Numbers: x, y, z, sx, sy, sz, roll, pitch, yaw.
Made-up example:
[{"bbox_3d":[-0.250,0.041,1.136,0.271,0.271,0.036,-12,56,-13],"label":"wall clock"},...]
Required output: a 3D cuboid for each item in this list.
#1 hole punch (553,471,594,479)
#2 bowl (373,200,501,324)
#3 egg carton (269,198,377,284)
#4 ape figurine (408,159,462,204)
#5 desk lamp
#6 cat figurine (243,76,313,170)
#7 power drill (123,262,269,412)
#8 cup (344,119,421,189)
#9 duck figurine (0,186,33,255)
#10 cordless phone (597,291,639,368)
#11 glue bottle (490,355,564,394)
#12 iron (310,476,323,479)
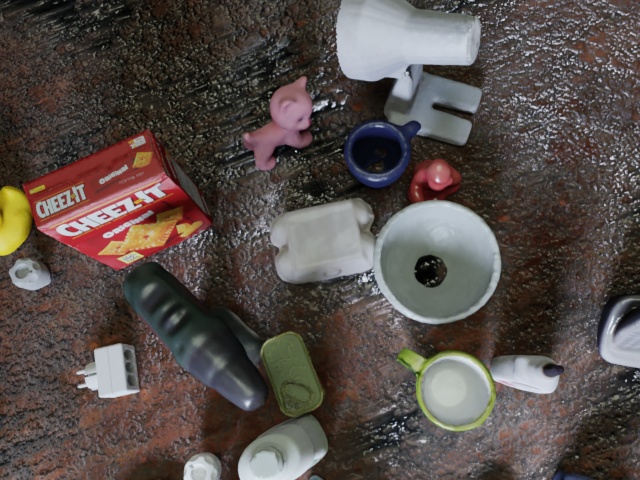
[{"bbox_3d":[0.322,0.340,0.675,0.101,0.091,0.109,15,77,9],"label":"hole punch"},{"bbox_3d":[0.155,0.034,0.779,0.167,0.075,0.167,-1,75,4],"label":"bowl"},{"bbox_3d":[0.007,0.003,0.803,0.150,0.069,0.107,-13,74,1],"label":"egg carton"},{"bbox_3d":[0.161,-0.084,0.801,0.077,0.092,0.076,-9,74,3],"label":"ape figurine"},{"bbox_3d":[0.130,-0.242,0.783,0.203,0.213,0.118,17,77,9],"label":"desk lamp"},{"bbox_3d":[-0.058,-0.174,0.830,0.128,0.118,0.067,-35,75,-5],"label":"cat figurine"},{"bbox_3d":[-0.135,0.124,0.710,0.229,0.208,0.076,39,81,13],"label":"power drill"},{"bbox_3d":[0.091,-0.119,0.815,0.118,0.095,0.091,-36,75,-5],"label":"cup"},{"bbox_3d":[-0.480,-0.036,0.844,0.077,0.086,0.104,14,77,9],"label":"duck figurine"},{"bbox_3d":[0.429,0.103,0.681,0.147,0.185,0.094,3,75,6],"label":"cordless phone"},{"bbox_3d":[0.257,0.159,0.686,0.078,0.173,0.037,11,76,8],"label":"glue bottle"},{"bbox_3d":[0.026,0.410,0.654,0.118,0.141,0.258,-20,74,-1],"label":"iron"}]
